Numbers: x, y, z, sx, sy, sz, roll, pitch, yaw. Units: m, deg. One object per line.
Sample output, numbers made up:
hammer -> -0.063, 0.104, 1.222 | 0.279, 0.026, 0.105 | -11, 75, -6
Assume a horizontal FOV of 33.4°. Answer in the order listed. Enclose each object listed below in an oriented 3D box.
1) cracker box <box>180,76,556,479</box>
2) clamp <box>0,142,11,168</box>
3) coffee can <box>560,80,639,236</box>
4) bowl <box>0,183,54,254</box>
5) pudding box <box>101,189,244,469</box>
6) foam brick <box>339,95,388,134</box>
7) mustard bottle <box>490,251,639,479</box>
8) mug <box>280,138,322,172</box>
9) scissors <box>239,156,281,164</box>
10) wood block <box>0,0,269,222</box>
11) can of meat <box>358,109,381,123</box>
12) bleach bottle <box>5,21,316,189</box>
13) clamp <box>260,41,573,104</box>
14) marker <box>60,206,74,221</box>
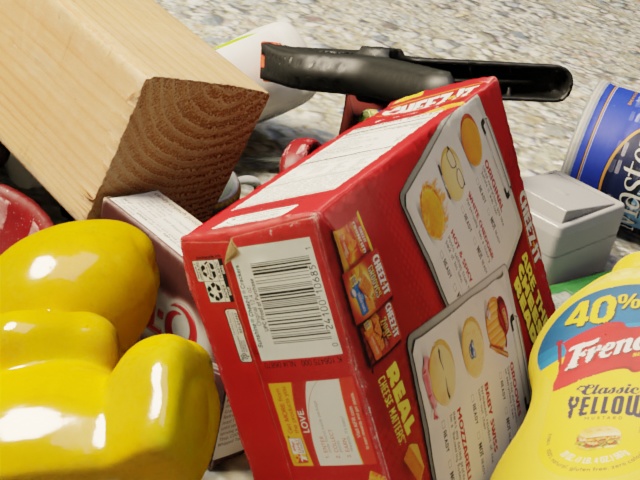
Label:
cracker box -> 0.038, 0.034, 0.482 | 0.072, 0.164, 0.213 | -8, 17, 30
clamp -> -0.212, -0.083, 0.652 | 0.120, 0.039, 0.171 | 23, 27, 9
coffee can -> 0.258, -0.049, 0.788 | 0.140, 0.103, 0.102 | 21, 29, 18
bowl -> -0.215, 0.019, 0.536 | 0.162, 0.055, 0.162 | 9, 27, -5
pudding box -> -0.067, 0.040, 0.516 | 0.039, 0.090, 0.114 | -17, 39, -43
foam brick -> 0.039, -0.060, 0.756 | 0.053, 0.078, 0.051 | 7, 26, -8
mustard bottle -> 0.140, 0.067, 0.478 | 0.096, 0.058, 0.191 | -7, 34, 31
mug -> -0.004, 0.001, 0.592 | 0.093, 0.117, 0.081 | -3, 18, 18
scissors -> 0.037, -0.066, 0.832 | 0.201, 0.016, 0.096 | 9, 26, -5
wood block -> -0.138, -0.099, 0.596 | 0.206, 0.091, 0.090 | 42, 25, 30
can of meat -> 0.066, -0.035, 0.693 | 0.084, 0.102, 0.057 | 2, 4, -11
bleach bottle -> -0.110, -0.088, 0.743 | 0.103, 0.068, 0.250 | -18, 9, 38
clamp -> 0.050, -0.109, 0.703 | 0.210, 0.036, 0.164 | 15, 17, 42
marker -> -0.124, -0.035, 0.712 | 0.020, 0.020, 0.120 | 27, 32, 28
